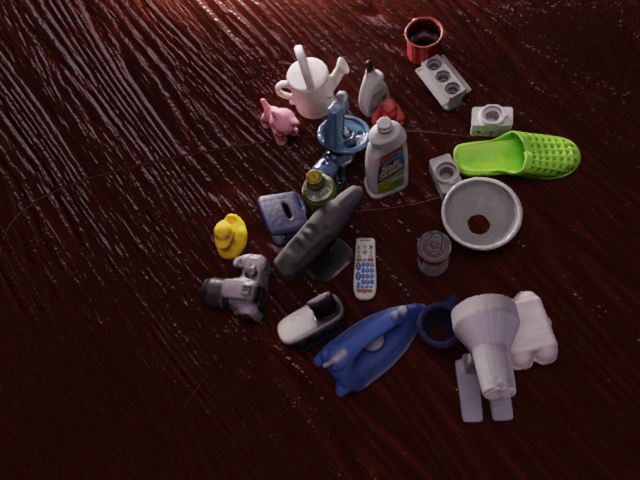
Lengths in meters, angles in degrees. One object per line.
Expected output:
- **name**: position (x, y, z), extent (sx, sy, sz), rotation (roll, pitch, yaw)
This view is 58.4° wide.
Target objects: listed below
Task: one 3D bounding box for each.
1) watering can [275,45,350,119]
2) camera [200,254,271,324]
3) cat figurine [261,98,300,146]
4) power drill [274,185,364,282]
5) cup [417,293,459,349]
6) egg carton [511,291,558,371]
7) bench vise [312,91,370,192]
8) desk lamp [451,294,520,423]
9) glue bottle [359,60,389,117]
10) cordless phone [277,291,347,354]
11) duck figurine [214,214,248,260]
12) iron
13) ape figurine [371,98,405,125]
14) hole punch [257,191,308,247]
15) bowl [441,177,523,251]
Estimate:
- **watering can**: position (-0.020, -0.384, 1.352), extent (0.173, 0.194, 0.100), rotation (-34, 67, -4)
- **camera**: position (-0.187, 0.100, 1.243), extent (0.136, 0.101, 0.143), rotation (4, 70, 11)
- **cat figurine**: position (-0.099, -0.290, 1.371), extent (0.067, 0.118, 0.127), rotation (-39, 68, -7)
- **power drill**: position (0.011, 0.004, 1.188), extent (0.230, 0.209, 0.075), rotation (-43, 68, -8)
- **cup**: position (0.245, 0.167, 1.148), extent (0.091, 0.095, 0.118), rotation (23, 74, 17)
- **egg carton**: position (0.402, 0.178, 1.131), extent (0.107, 0.069, 0.150), rotation (-15, 67, 3)
- **bench vise**: position (0.043, -0.211, 1.260), extent (0.121, 0.220, 0.207), rotation (9, 71, 13)
- **desk lamp**: position (0.309, 0.221, 1.051), extent (0.118, 0.214, 0.203), rotation (-6, 68, 7)
- **glue bottle**: position (0.122, -0.360, 1.331), extent (0.078, 0.173, 0.037), rotation (-40, 68, -7)
- **cordless phone**: position (-0.024, 0.152, 1.149), extent (0.147, 0.185, 0.094), rotation (-31, 67, -3)
- **duck figurine**: position (-0.210, -0.016, 1.300), extent (0.077, 0.086, 0.104), rotation (3, 69, 11)
- **iron**: position (0.108, 0.192, 1.136), extent (0.258, 0.142, 0.118), rotation (-38, 68, -6)
- **ape figurine**: position (0.161, -0.298, 1.344), extent (0.077, 0.092, 0.076), rotation (17, 73, 15)
- **hole punch**: position (-0.079, -0.057, 1.291), extent (0.101, 0.091, 0.108), rotation (-23, 67, 0)
- **bowl**: position (0.342, -0.045, 1.225), extent (0.167, 0.075, 0.167), rotation (-3, 68, 8)
